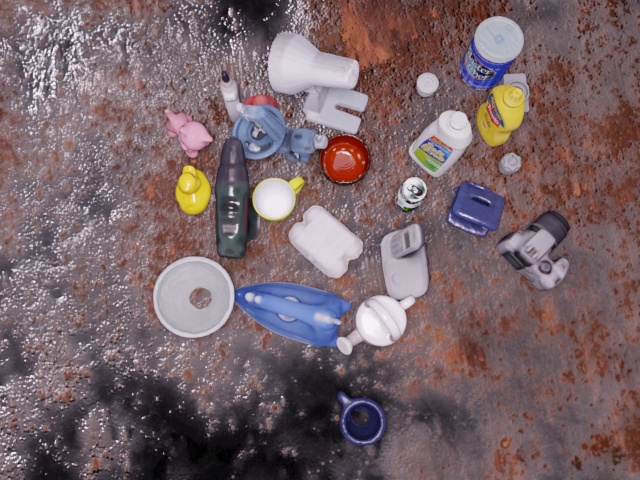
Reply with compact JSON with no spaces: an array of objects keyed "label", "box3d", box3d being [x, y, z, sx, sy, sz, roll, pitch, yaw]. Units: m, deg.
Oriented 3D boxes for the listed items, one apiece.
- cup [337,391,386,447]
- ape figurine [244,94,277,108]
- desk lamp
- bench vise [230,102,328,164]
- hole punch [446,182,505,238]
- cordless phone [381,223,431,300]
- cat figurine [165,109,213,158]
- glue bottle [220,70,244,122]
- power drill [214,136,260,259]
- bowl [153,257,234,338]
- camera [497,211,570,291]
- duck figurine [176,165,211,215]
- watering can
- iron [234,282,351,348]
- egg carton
[{"label":"cup","box3d":[0.074,0.350,1.152,0.092,0.095,0.117,-41,83,-6]},{"label":"ape figurine","box3d":[-0.129,-0.292,1.257,0.076,0.092,0.078,-36,82,-5]},{"label":"desk lamp","box3d":[0.002,-0.332,1.202,0.203,0.213,0.118,17,81,3]},{"label":"bench vise","box3d":[-0.092,-0.236,1.183,0.207,0.220,0.121,-9,81,-1]},{"label":"hole punch","box3d":[0.333,-0.071,1.223,0.108,0.091,0.101,23,81,4]},{"label":"cordless phone","box3d":[0.181,0.043,1.156,0.094,0.185,0.147,-9,81,-1]},{"label":"cat figurine","box3d":[-0.286,-0.234,1.234,0.067,0.118,0.128,-45,83,-7]},{"label":"glue bottle","box3d":[-0.190,-0.316,1.219,0.037,0.173,0.078,-10,81,-1]},{"label":"power drill","box3d":[-0.169,-0.071,1.162,0.075,0.208,0.230,0,81,0]},{"label":"bowl","box3d":[-0.256,0.121,1.198,0.167,0.075,0.167,0,81,0]},{"label":"camera","box3d":[0.473,0.014,1.205,0.137,0.101,0.143,-43,83,-6]},{"label":"duck figurine","box3d":[-0.278,-0.110,1.230,0.077,0.086,0.104,-1,81,0]},{"label":"watering can","box3d":[0.115,0.166,1.131,0.101,0.194,0.173,34,82,5]},{"label":"iron","box3d":[-0.070,0.139,1.162,0.258,0.141,0.119,15,81,2]},{"label":"egg carton","box3d":[0.011,0.004,1.220,0.150,0.069,0.107,40,83,6]}]
